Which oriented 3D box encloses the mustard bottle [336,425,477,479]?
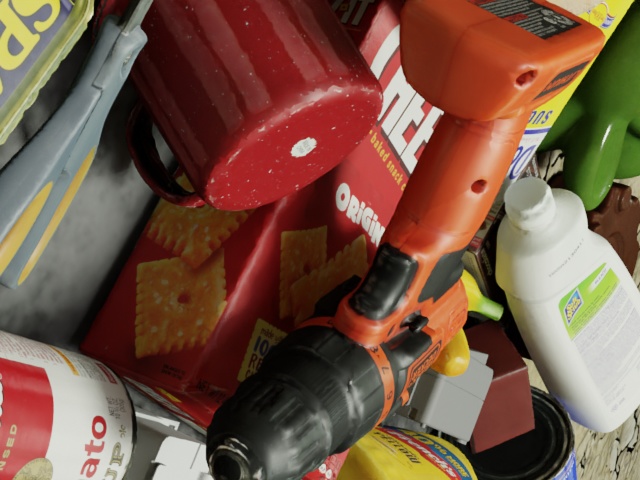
[{"bbox_3d":[0.050,0.151,0.663,0.058,0.096,0.191,-61,149,4],"label":"mustard bottle"}]

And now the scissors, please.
[{"bbox_3d":[-0.077,-0.050,0.346,0.202,0.016,0.096,-56,-176,33],"label":"scissors"}]

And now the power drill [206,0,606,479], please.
[{"bbox_3d":[0.033,-0.003,0.416,0.184,0.057,0.188,-35,152,-57],"label":"power drill"}]

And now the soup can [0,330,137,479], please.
[{"bbox_3d":[-0.122,0.066,0.384,0.102,0.069,0.068,30,79,-58],"label":"soup can"}]

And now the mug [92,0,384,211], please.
[{"bbox_3d":[-0.036,-0.059,0.420,0.117,0.081,0.093,-41,161,31],"label":"mug"}]

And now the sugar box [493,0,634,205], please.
[{"bbox_3d":[0.127,-0.107,0.660,0.093,0.048,0.176,8,114,-58],"label":"sugar box"}]

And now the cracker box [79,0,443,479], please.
[{"bbox_3d":[-0.003,0.001,0.531,0.213,0.072,0.164,-63,147,-16],"label":"cracker box"}]

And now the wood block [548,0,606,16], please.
[{"bbox_3d":[0.045,-0.179,0.441,0.206,0.090,0.091,48,20,-44],"label":"wood block"}]

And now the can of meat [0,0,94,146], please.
[{"bbox_3d":[-0.129,-0.070,0.318,0.102,0.058,0.084,-60,144,-20],"label":"can of meat"}]

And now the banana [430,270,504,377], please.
[{"bbox_3d":[0.074,0.039,0.654,0.197,0.070,0.037,-23,134,-72],"label":"banana"}]

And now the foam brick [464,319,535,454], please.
[{"bbox_3d":[0.118,0.106,0.772,0.051,0.053,0.078,-22,134,-5],"label":"foam brick"}]

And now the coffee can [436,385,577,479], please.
[{"bbox_3d":[0.151,0.195,0.836,0.102,0.103,0.140,-50,141,-32],"label":"coffee can"}]

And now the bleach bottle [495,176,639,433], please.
[{"bbox_3d":[0.184,0.038,0.763,0.102,0.068,0.250,-50,137,-16],"label":"bleach bottle"}]

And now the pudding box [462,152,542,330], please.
[{"bbox_3d":[0.128,-0.002,0.764,0.090,0.039,0.113,-59,146,-20],"label":"pudding box"}]
